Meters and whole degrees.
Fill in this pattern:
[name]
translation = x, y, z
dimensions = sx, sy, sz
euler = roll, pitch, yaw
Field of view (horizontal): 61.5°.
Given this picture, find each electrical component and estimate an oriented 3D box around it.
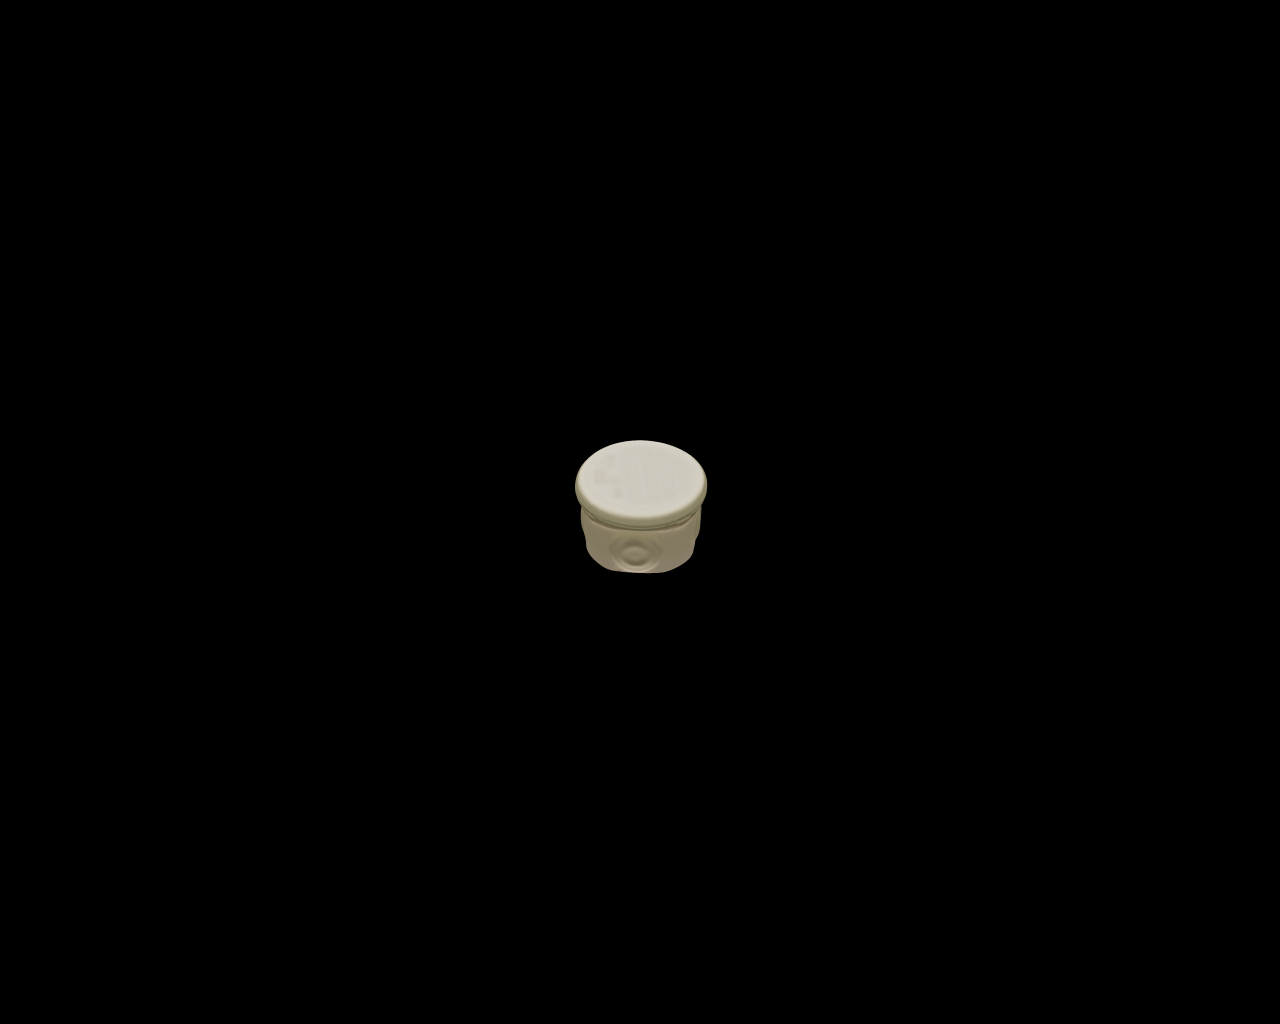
[electrical component]
translation = 0.001, -0.003, 0.650
dimensions = 0.080, 0.050, 0.080
euler = 0, 39, 0
